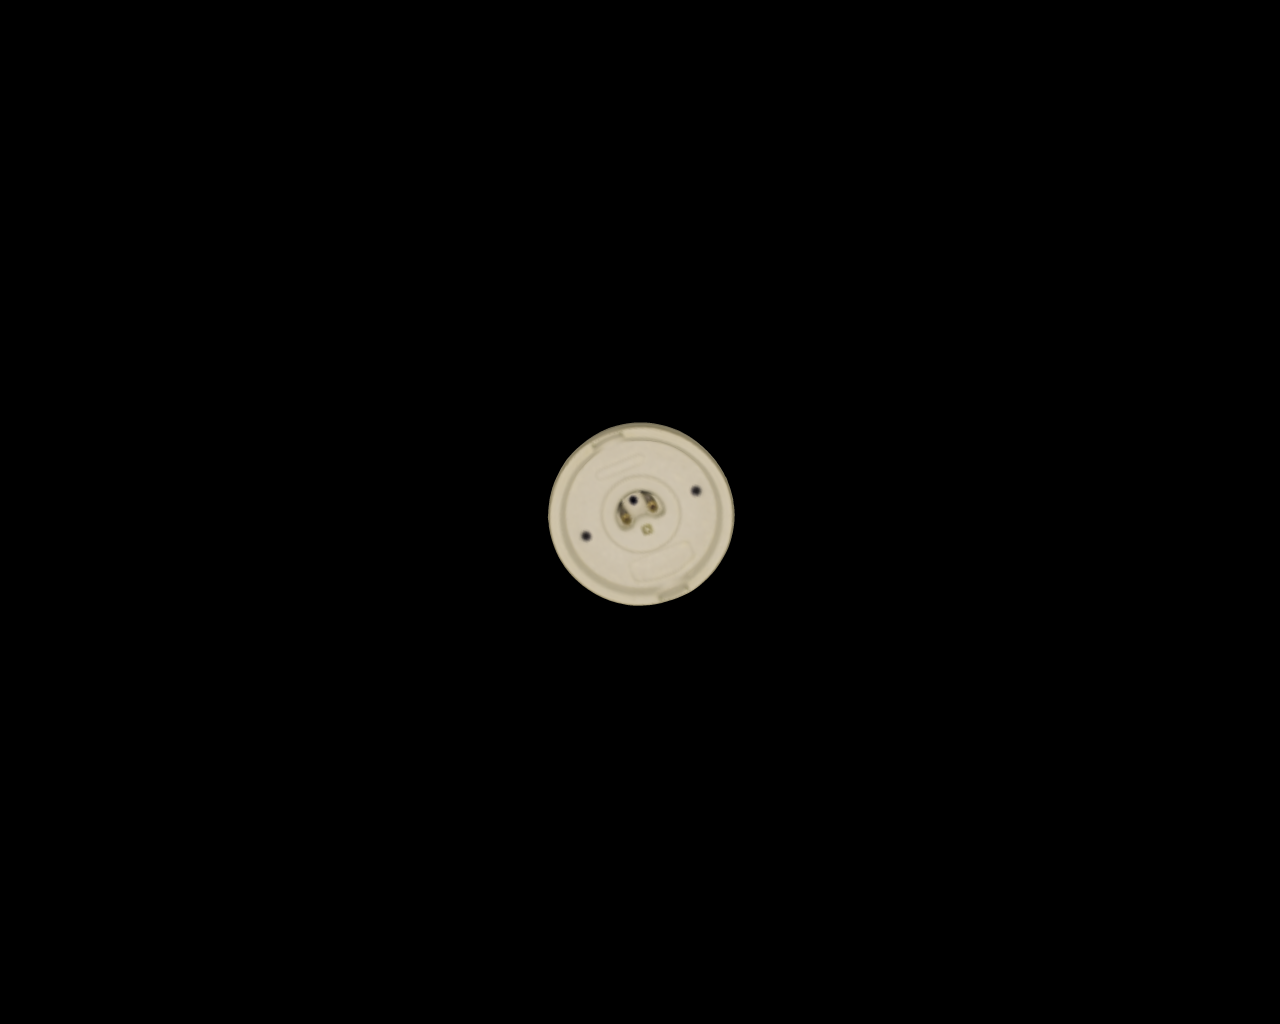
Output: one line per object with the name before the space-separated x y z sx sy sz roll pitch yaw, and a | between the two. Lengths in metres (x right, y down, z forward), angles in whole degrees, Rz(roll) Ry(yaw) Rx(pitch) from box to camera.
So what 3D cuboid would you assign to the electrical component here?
electrical component | 0.001 -0.003 0.650 0.108 0.108 0.060 0 12 0
